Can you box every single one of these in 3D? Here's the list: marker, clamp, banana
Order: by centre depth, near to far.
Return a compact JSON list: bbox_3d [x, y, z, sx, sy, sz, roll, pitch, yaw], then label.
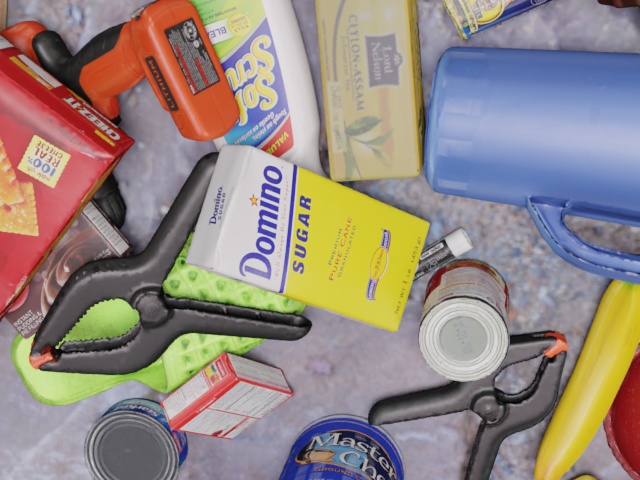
[{"bbox_3d":[-0.127,0.034,0.805,0.210,0.036,0.164,-19,110,-2],"label":"clamp"},{"bbox_3d":[0.214,0.099,0.831,0.037,0.069,0.198,31,115,36],"label":"banana"},{"bbox_3d":[0.067,0.028,0.861,0.121,0.020,0.020,-31,97,16],"label":"marker"},{"bbox_3d":[0.125,0.130,0.866,0.120,0.039,0.171,36,101,-8],"label":"clamp"}]

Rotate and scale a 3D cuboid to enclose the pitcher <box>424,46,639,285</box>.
[{"bbox_3d":[0.199,-0.064,0.756,0.243,0.149,0.145,7,117,11],"label":"pitcher"}]

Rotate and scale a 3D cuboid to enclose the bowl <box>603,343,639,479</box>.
[{"bbox_3d":[0.306,0.146,0.832,0.162,0.055,0.162,3,104,10],"label":"bowl"}]

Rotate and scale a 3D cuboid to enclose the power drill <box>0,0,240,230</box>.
[{"bbox_3d":[-0.153,-0.095,0.816,0.188,0.057,0.184,-11,111,36],"label":"power drill"}]

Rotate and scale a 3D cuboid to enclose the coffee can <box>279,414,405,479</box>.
[{"bbox_3d":[0.012,0.214,0.854,0.103,0.140,0.103,2,104,9],"label":"coffee can"}]

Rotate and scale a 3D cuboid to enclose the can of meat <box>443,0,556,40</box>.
[{"bbox_3d":[0.123,-0.206,0.773,0.084,0.057,0.102,-21,100,16],"label":"can of meat"}]

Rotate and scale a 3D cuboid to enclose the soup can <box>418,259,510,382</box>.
[{"bbox_3d":[0.112,0.060,0.818,0.068,0.102,0.068,2,105,9],"label":"soup can"}]

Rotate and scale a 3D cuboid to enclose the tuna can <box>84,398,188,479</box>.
[{"bbox_3d":[-0.160,0.182,0.930,0.086,0.033,0.086,2,104,9],"label":"tuna can"}]

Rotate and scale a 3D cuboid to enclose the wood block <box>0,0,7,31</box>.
[{"bbox_3d":[-0.315,-0.097,0.858,0.091,0.090,0.206,10,105,6],"label":"wood block"}]

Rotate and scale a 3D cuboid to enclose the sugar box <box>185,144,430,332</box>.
[{"bbox_3d":[-0.005,0.001,0.792,0.176,0.048,0.093,20,83,-36],"label":"sugar box"}]

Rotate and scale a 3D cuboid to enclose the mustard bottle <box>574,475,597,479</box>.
[{"bbox_3d":[0.254,0.287,0.874,0.191,0.058,0.096,43,107,-2],"label":"mustard bottle"}]

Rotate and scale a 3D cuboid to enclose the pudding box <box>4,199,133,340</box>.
[{"bbox_3d":[-0.217,0.010,0.836,0.113,0.039,0.090,-38,99,13],"label":"pudding box"}]

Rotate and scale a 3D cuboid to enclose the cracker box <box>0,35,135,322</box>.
[{"bbox_3d":[-0.264,-0.036,0.770,0.164,0.072,0.214,38,105,-6],"label":"cracker box"}]

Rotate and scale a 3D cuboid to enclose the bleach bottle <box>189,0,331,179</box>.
[{"bbox_3d":[-0.042,-0.111,0.823,0.103,0.068,0.251,-19,103,13],"label":"bleach bottle"}]

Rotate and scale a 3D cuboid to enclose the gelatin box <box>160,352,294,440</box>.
[{"bbox_3d":[-0.075,0.129,0.877,0.073,0.089,0.030,-38,59,16],"label":"gelatin box"}]
